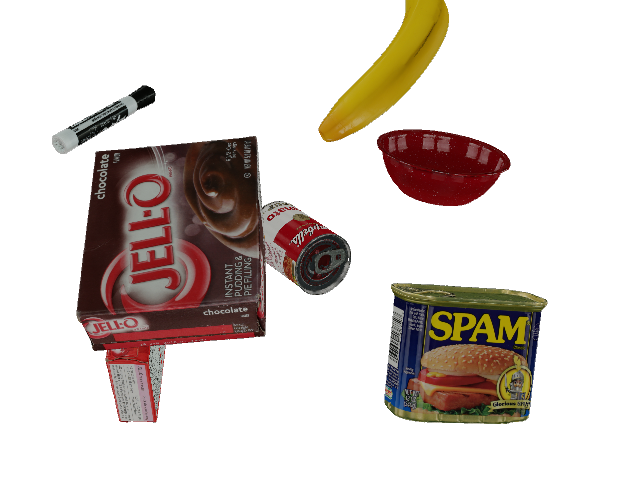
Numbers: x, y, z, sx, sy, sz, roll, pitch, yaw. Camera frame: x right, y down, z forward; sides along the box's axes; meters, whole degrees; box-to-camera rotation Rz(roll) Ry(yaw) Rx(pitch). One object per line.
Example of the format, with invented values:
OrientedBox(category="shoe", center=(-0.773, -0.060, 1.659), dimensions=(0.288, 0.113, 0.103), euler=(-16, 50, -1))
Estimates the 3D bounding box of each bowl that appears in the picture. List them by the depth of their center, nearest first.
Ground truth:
OrientedBox(category="bowl", center=(0.143, -0.083, 1.284), dimensions=(0.162, 0.055, 0.162), euler=(7, 23, -3))

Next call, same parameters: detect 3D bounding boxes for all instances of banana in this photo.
OrientedBox(category="banana", center=(0.063, -0.152, 0.884), dimensions=(0.070, 0.197, 0.037), euler=(-14, -53, 44))

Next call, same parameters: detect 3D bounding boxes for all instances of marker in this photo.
OrientedBox(category="marker", center=(-0.195, -0.113, 0.977), dimensions=(0.020, 0.020, 0.120), euler=(0, 29, 41))

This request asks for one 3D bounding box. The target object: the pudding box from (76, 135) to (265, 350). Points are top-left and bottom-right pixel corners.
OrientedBox(category="pudding box", center=(-0.075, 0.000, 0.556), dimensions=(0.090, 0.113, 0.039), euler=(-5, -41, 1))

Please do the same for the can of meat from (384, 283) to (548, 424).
OrientedBox(category="can of meat", center=(0.095, 0.076, 0.716), dimensions=(0.102, 0.084, 0.057), euler=(4, 5, -15))

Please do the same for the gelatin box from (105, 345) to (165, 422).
OrientedBox(category="gelatin box", center=(-0.126, 0.073, 0.734), dimensions=(0.030, 0.073, 0.089), euler=(1, -36, -2))

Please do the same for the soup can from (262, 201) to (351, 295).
OrientedBox(category="soup can", center=(-0.023, 0.006, 1.127), dimensions=(0.068, 0.068, 0.102), euler=(0, 22, -36))
